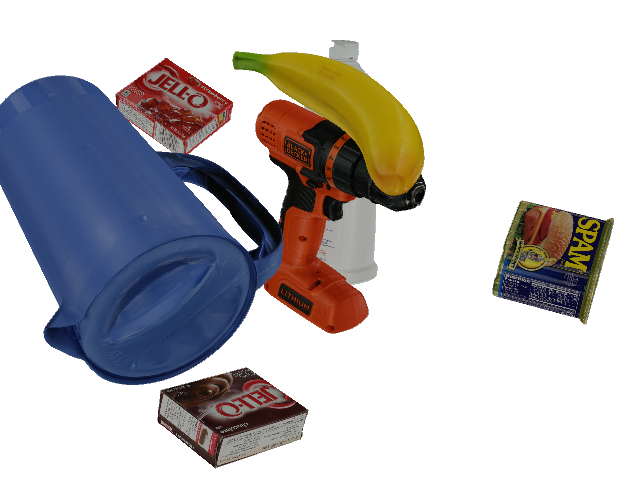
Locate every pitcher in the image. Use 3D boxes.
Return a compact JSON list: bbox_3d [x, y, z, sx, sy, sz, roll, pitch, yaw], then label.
[{"bbox_3d":[-0.150,-0.022,0.799,0.149,0.145,0.243,27,18,-50],"label":"pitcher"}]

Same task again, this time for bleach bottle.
[{"bbox_3d":[0.021,-0.086,1.144,0.103,0.251,0.067,17,19,38],"label":"bleach bottle"}]

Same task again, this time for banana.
[{"bbox_3d":[0.017,-0.077,0.666,0.069,0.037,0.198,-18,36,-25],"label":"banana"}]

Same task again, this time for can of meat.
[{"bbox_3d":[0.205,0.016,0.939,0.084,0.057,0.102,15,46,16],"label":"can of meat"}]

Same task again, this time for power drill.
[{"bbox_3d":[0.012,-0.015,0.939,0.057,0.188,0.185,-20,39,-37],"label":"power drill"}]

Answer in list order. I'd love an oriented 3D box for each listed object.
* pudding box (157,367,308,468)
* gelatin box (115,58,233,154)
[{"bbox_3d":[-0.082,0.164,0.999,0.090,0.039,0.113,27,27,38],"label":"pudding box"},{"bbox_3d":[-0.142,-0.130,1.034,0.089,0.030,0.073,36,54,15],"label":"gelatin box"}]
